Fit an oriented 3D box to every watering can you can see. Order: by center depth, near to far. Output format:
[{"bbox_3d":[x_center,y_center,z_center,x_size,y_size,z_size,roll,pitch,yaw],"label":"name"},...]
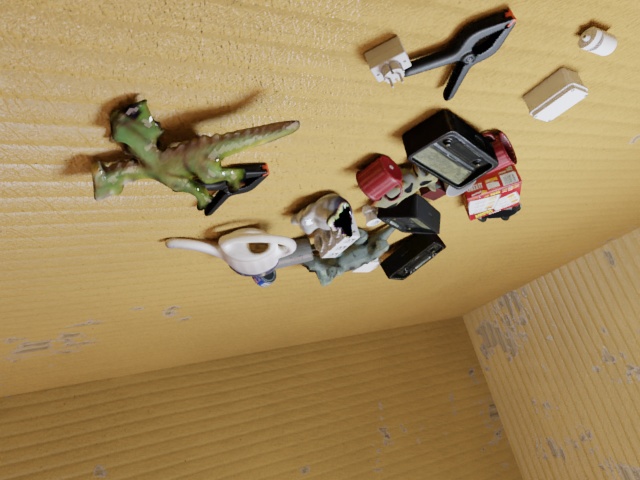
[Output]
[{"bbox_3d":[-0.240,0.030,1.455,0.348,0.106,0.220,-1,158,-1],"label":"watering can"}]

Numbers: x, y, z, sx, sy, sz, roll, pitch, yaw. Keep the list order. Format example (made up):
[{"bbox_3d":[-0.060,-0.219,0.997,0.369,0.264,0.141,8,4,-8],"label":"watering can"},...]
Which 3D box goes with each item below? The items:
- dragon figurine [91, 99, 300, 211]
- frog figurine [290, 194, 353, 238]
[{"bbox_3d":[-0.261,-0.169,0.938,0.406,0.125,0.240,-28,147,26],"label":"dragon figurine"},{"bbox_3d":[0.004,-0.071,1.405,0.160,0.122,0.137,14,-171,37],"label":"frog figurine"}]
